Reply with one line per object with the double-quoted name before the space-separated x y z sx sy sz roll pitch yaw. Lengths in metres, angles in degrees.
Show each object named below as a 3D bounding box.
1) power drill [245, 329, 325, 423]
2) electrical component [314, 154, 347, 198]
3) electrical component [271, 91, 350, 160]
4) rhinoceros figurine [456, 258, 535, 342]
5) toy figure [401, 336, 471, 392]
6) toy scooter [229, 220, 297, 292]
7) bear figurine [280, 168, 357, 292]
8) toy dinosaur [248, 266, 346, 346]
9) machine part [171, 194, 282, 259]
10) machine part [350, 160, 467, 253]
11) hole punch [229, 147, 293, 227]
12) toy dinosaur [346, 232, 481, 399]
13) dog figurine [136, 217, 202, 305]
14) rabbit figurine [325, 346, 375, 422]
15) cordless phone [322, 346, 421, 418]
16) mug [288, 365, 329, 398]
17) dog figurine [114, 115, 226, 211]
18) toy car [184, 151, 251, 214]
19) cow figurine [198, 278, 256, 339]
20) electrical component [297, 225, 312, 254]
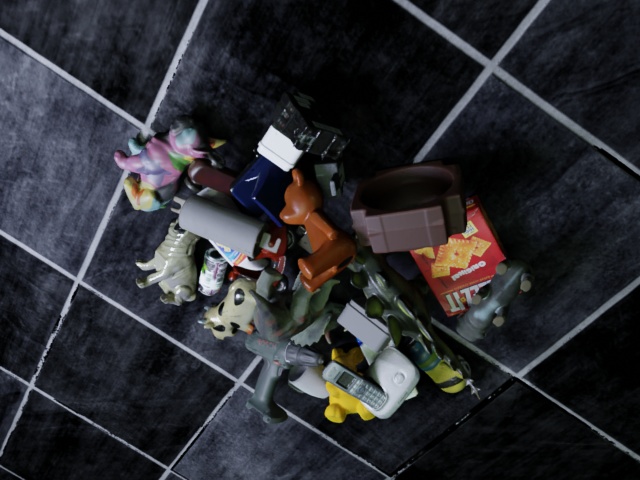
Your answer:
"power drill" -0.098 0.321 1.269 0.232 0.086 0.207 19 105 38
"electrical component" 0.019 -0.119 1.046 0.048 0.119 0.074 -3 120 15
"electrical component" -0.022 -0.216 0.994 0.115 0.134 0.058 10 129 -43
"rhinoceros figurine" 0.328 0.113 1.025 0.073 0.112 0.190 35 109 10
"toy figure" 0.261 0.272 1.221 0.180 0.082 0.089 35 129 -10
"toy scooter" -0.126 0.038 1.152 0.135 0.075 0.183 1 108 -26
"bear figurine" -0.024 -0.023 0.997 0.196 0.132 0.120 51 166 15
"toy dinosaur" -0.062 0.150 1.114 0.131 0.404 0.192 26 104 30
"machine part" -0.193 -0.028 1.082 0.243 0.079 0.079 22 121 9
"machine part" 0.166 -0.062 0.990 0.201 0.201 0.087 -8 118 17
"hole punch" -0.096 -0.100 1.058 0.116 0.092 0.142 -52 133 -8
"toy dinosaur" 0.165 0.132 1.094 0.471 0.198 0.105 42 113 -8
"dog figurine" -0.308 0.046 1.241 0.190 0.121 0.172 -42 137 12
"rabbit figurine" 0.068 0.323 1.253 0.122 0.162 0.173 -5 139 18
"cordless phone" 0.108 0.281 1.151 0.184 0.089 0.146 32 102 -15
"mug" -0.022 0.351 1.336 0.107 0.081 0.109 38 117 -17
"dog figurine" -0.300 -0.158 1.115 0.219 0.108 0.191 -6 116 14
"toy car" -0.179 -0.116 1.096 0.202 0.053 0.089 21 123 -45
"cow figurine" -0.208 0.167 1.280 0.127 0.085 0.194 27 124 -8
"electrical component" -0.004 -0.004 1.160 0.102 0.045 0.078 34 149 -3
